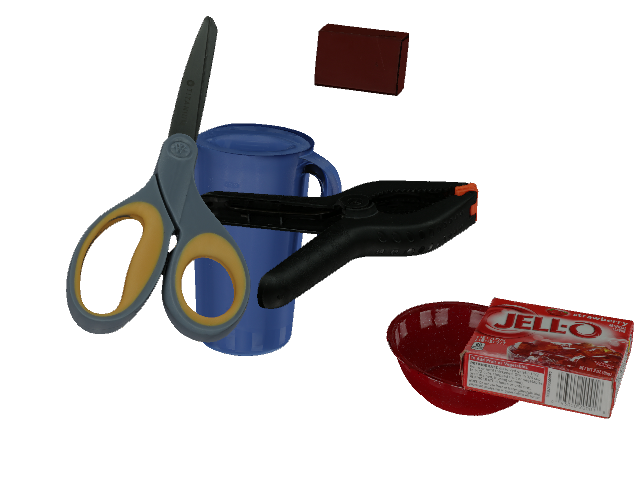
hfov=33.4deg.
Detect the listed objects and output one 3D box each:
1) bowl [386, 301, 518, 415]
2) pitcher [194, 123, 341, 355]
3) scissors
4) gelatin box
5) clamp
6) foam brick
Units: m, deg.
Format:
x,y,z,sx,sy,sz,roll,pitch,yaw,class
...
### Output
x,y,z,sx,sy,sz,roll,pitch,yaw,class
0.142,0.121,1.034,0.162,0.055,0.162,4,26,-2,bowl
-0.070,0.001,1.167,0.144,0.243,0.149,-4,21,-19,pitcher
-0.059,-0.030,0.549,0.096,0.201,0.016,27,-32,-1,scissors
0.135,0.067,0.636,0.089,0.030,0.073,10,26,21,gelatin box
0.017,-0.015,0.794,0.209,0.036,0.165,-14,30,-24,clamp
0.037,-0.164,0.964,0.078,0.051,0.053,9,19,10,foam brick
